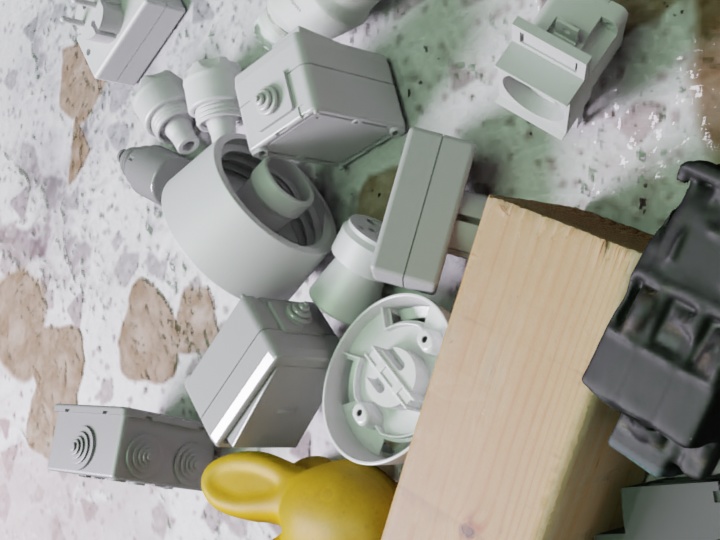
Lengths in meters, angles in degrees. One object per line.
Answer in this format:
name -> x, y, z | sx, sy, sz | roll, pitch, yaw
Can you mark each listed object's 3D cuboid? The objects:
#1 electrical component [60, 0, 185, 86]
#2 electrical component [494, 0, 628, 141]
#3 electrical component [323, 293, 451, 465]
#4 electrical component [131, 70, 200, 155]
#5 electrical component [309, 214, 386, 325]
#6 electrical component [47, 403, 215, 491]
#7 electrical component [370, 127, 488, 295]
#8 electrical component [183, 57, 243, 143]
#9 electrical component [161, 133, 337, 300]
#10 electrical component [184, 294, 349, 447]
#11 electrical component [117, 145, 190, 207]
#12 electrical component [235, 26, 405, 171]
electrical component -> -0.191, -0.191, 0.820 | 0.083, 0.076, 0.047 | -46, 59, 31
electrical component -> 0.103, -0.109, 0.548 | 0.042, 0.081, 0.063 | 32, 82, 14
electrical component -> 0.025, 0.064, 0.612 | 0.099, 0.064, 0.099 | -12, 70, 34
electrical component -> -0.139, -0.113, 0.790 | 0.043, 0.043, 0.062 | -49, 59, 29
electrical component -> 0.000, 0.000, 0.656 | 0.045, 0.045, 0.055 | 43, 116, 35
electrical component -> -0.161, 0.127, 0.762 | 0.100, 0.100, 0.048 | -4, 72, 43
electrical component -> 0.054, -0.027, 0.603 | 0.076, 0.047, 0.083 | 16, 84, 5
electrical component -> -0.099, -0.114, 0.754 | 0.043, 0.043, 0.062 | -21, 75, 40
electrical component -> -0.063, -0.038, 0.677 | 0.060, 0.108, 0.108 | -42, 61, 26
electrical component -> -0.053, 0.061, 0.659 | 0.096, 0.062, 0.061 | -55, 49, 25
electrical component -> -0.156, -0.074, 0.806 | 0.078, 0.040, 0.040 | 27, 106, 40
electrical component -> -0.030, -0.105, 0.653 | 0.062, 0.096, 0.061 | -27, 70, 39
